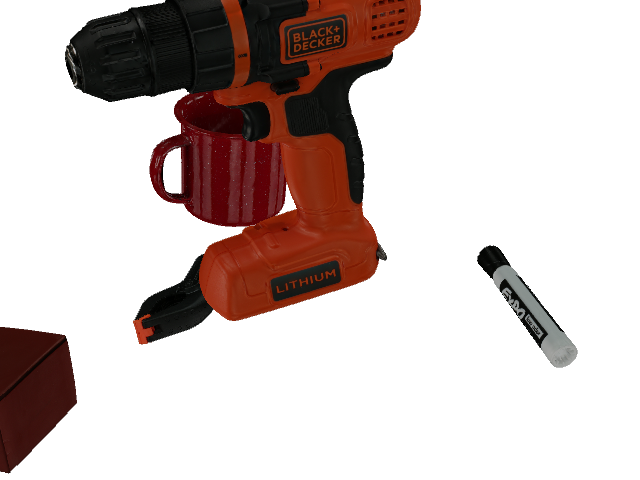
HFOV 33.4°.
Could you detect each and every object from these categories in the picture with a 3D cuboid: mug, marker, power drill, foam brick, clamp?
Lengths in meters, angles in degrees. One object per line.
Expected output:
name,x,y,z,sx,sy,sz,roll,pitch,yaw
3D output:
mug,-0.076,-0.060,0.814,0.117,0.081,0.093,-18,37,-32
marker,0.137,0.041,0.724,0.020,0.020,0.121,0,33,-20
power drill,-0.034,-0.049,0.568,0.184,0.188,0.057,-15,39,-19
foam brick,-0.196,0.097,0.664,0.053,0.051,0.078,7,29,21
clamp,-0.126,0.059,1.147,0.120,0.039,0.171,-6,25,35
